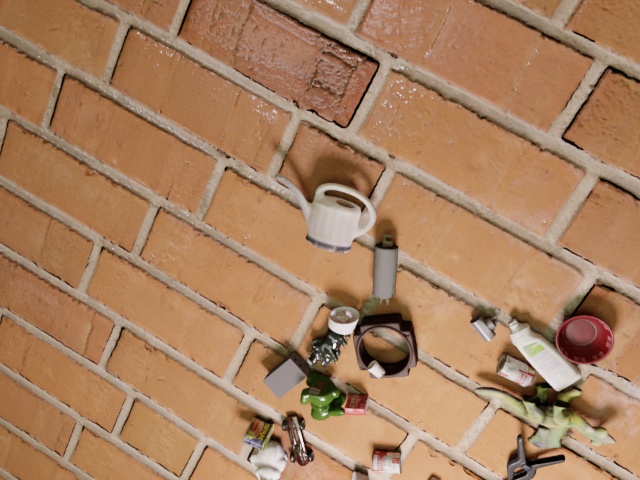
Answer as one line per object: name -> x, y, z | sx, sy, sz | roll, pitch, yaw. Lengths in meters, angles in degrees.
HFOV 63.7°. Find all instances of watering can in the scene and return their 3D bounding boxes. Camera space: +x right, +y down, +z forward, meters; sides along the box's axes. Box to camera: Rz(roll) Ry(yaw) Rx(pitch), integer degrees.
watering can -> 0.005, -0.083, 1.658 | 0.348, 0.221, 0.105 | 17, 18, 10

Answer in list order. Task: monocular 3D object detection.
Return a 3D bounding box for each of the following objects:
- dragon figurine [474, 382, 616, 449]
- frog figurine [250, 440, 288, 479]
dragon figurine -> 0.711, 0.581, 1.648 | 0.410, 0.239, 0.124 | 0, 23, 24
frog figurine -> -0.196, 0.826, 1.909 | 0.137, 0.121, 0.161 | 14, 17, 11
